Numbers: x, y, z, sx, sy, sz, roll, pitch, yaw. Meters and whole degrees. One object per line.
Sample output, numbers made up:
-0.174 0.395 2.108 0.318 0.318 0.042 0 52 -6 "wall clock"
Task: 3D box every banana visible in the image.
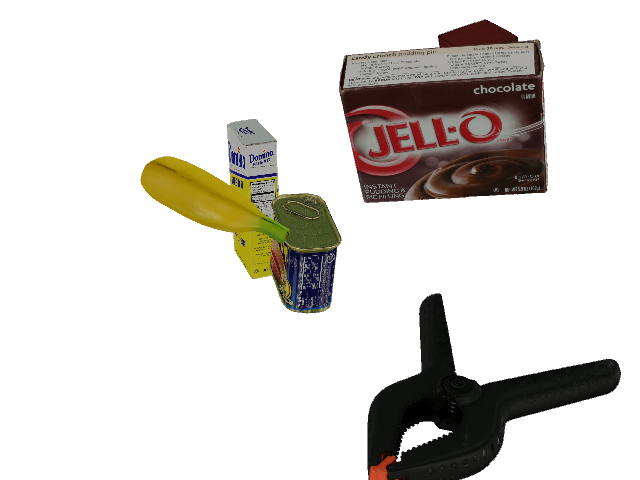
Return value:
-0.101 -0.035 0.822 0.069 0.037 0.198 43 -10 -35 "banana"

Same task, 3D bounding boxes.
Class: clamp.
0.091 0.109 0.760 0.165 0.036 0.209 25 40 37 "clamp"

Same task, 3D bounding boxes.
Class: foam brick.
0.143 -0.148 0.954 0.053 0.078 0.051 -23 37 -17 "foam brick"

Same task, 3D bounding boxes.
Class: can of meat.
-0.019 0.014 1.097 0.057 0.084 0.102 -4 35 -14 "can of meat"

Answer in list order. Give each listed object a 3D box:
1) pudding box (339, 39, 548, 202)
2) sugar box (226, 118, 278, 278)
0.073 -0.067 0.616 0.113 0.039 0.090 -4 -42 11 "pudding box"
-0.082 -0.052 1.312 0.048 0.176 0.093 -12 26 -16 "sugar box"
